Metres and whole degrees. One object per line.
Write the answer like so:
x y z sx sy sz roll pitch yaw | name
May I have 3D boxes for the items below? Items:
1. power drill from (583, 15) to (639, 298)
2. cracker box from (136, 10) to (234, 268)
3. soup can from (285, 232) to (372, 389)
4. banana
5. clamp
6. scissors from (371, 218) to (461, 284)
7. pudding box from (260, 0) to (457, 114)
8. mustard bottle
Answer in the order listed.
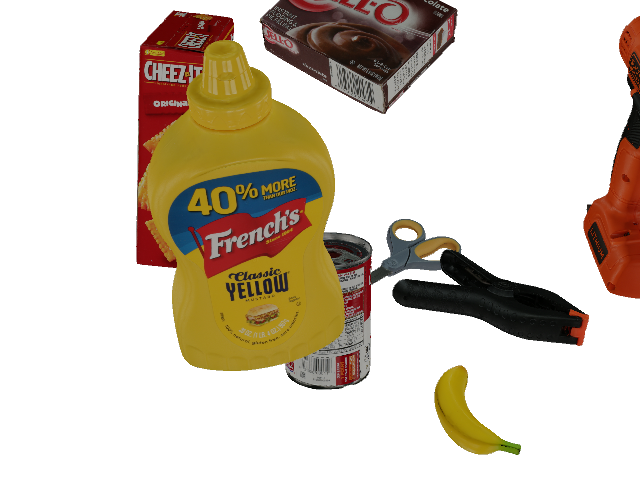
0.249 -0.051 0.786 0.057 0.188 0.184 4 36 -1 | power drill
-0.131 -0.101 1.044 0.072 0.214 0.164 6 23 0 | cracker box
0.005 0.053 0.806 0.068 0.102 0.068 -1 21 0 | soup can
0.172 0.205 1.281 0.069 0.037 0.198 10 21 -17 | banana
0.162 0.051 0.981 0.172 0.039 0.120 18 30 16 | clamp
0.072 0.017 1.202 0.201 0.016 0.096 -12 42 -35 | scissors
0.028 -0.152 0.768 0.114 0.090 0.039 33 -24 21 | pudding box
-0.039 -0.017 0.559 0.096 0.192 0.058 -9 40 -5 | mustard bottle
